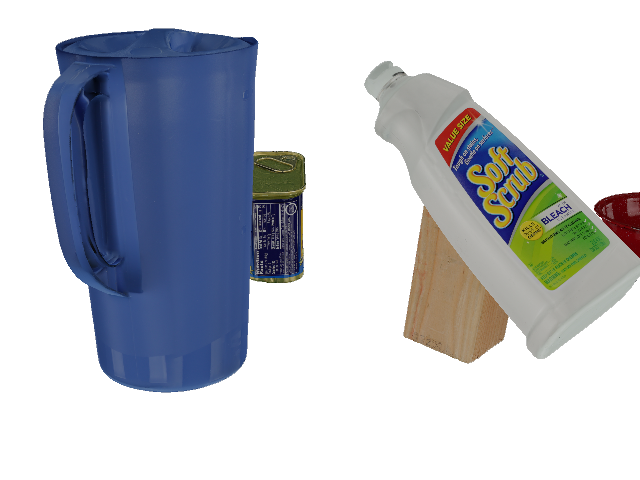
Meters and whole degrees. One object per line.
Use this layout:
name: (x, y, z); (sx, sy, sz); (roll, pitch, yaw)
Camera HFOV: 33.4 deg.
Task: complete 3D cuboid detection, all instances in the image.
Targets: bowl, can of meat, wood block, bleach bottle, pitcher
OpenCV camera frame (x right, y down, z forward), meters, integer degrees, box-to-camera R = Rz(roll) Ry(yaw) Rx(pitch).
bowl: (0.349, -0.002, 1.044); (0.162, 0.055, 0.162); (0, 17, 0)
can of meat: (-0.041, -0.021, 0.916); (0.057, 0.084, 0.102); (-1, 24, -1)
wood block: (0.164, 0.017, 1.181); (0.090, 0.206, 0.090); (21, 26, 30)
bleach bottle: (0.116, -0.038, 0.795); (0.102, 0.251, 0.068); (-33, -21, -21)
pitcher: (-0.113, -0.020, 0.734); (0.149, 0.243, 0.145); (-6, 19, -17)
